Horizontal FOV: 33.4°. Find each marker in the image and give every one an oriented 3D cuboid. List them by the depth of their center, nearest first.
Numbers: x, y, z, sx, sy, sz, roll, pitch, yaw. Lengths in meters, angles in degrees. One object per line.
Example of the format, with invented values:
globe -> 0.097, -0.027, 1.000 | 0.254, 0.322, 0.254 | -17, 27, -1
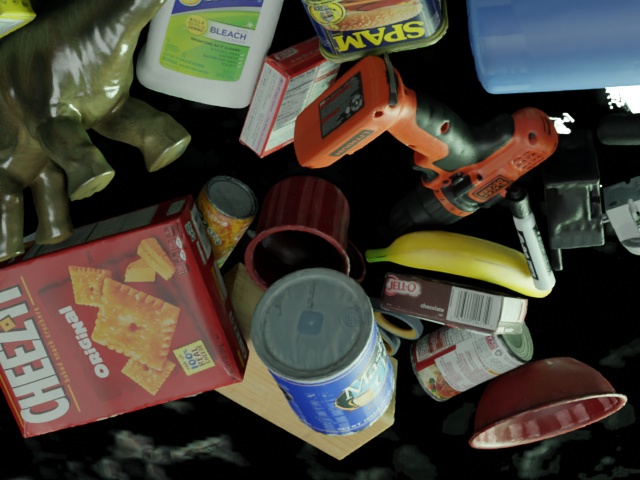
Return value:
marker -> 0.180, -0.001, 0.913 | 0.020, 0.020, 0.121 | -11, 134, 17

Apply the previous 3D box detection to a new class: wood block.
wood block -> -0.030, 0.125, 1.076 | 0.206, 0.090, 0.091 | 34, 127, -21

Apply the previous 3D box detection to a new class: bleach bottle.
bleach bottle -> -0.068, -0.220, 0.786 | 0.102, 0.068, 0.251 | 13, 130, -6

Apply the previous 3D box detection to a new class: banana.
banana -> 0.142, 0.020, 0.960 | 0.197, 0.037, 0.070 | 13, 172, -23

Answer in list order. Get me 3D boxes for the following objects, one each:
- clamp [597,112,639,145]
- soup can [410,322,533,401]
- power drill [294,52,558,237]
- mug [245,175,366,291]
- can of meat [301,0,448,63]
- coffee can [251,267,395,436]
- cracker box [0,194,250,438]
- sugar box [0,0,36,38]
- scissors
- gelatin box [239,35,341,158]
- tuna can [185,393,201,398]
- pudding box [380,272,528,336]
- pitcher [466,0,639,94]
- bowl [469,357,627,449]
clamp -> 0.330, -0.080, 0.809 | 0.164, 0.036, 0.210 | 15, 171, -13
soup can -> 0.149, 0.109, 1.051 | 0.102, 0.068, 0.068 | -31, 122, 30
power drill -> 0.073, -0.069, 0.878 | 0.187, 0.057, 0.185 | 17, 141, -35
mug -> -0.006, 0.001, 0.964 | 0.117, 0.081, 0.093 | 30, 129, -18
can of meat -> 0.037, -0.184, 0.788 | 0.102, 0.057, 0.084 | -8, 152, 14
coffee can -> 0.006, 0.101, 0.932 | 0.103, 0.103, 0.140 | -3, 151, 11
cracker box -> -0.189, 0.070, 0.949 | 0.214, 0.072, 0.164 | -16, 108, 8
sugar box -> -0.272, -0.223, 0.757 | 0.093, 0.048, 0.176 | -19, 90, 24
scissors -> 0.024, 0.048, 1.034 | 0.096, 0.016, 0.201 | -11, 133, 45
gelatin box -> -0.023, -0.118, 0.864 | 0.030, 0.073, 0.089 | 40, 135, 19
tuna can -> -0.153, 0.127, 1.133 | 0.086, 0.033, 0.086 | 4, 132, 4
pudding box -> 0.123, 0.058, 0.975 | 0.114, 0.089, 0.039 | 14, 92, 25
pitcher -> 0.227, -0.176, 0.742 | 0.243, 0.145, 0.149 | -4, 95, 16
bowl -> 0.220, 0.159, 1.069 | 0.162, 0.055, 0.162 | -12, 157, -5
